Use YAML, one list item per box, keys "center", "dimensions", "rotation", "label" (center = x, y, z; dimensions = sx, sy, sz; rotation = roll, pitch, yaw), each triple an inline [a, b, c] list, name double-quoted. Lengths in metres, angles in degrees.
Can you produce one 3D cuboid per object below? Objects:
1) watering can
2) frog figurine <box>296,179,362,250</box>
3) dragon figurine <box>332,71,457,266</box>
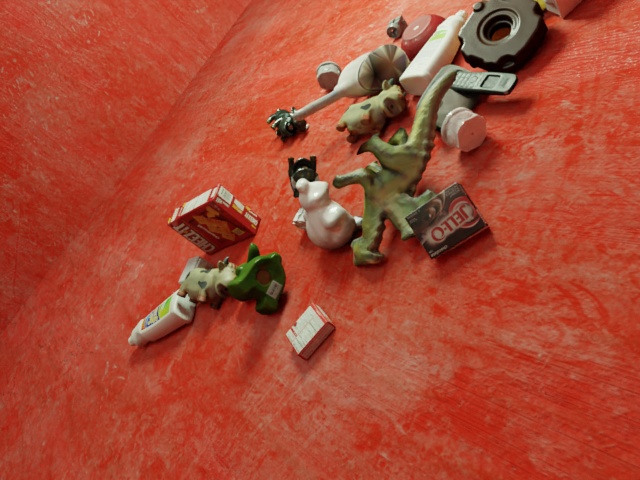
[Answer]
- center: [0.096, -0.420, 1.379]
  dimensions: [0.350, 0.103, 0.225]
  rotation: [-37, 17, -15]
  label: "watering can"
- center: [0.003, -0.056, 1.105]
  dimensions: [0.123, 0.157, 0.139]
  rotation: [-54, 32, -3]
  label: "frog figurine"
- center: [0.181, -0.112, 0.994]
  dimensions: [0.406, 0.121, 0.246]
  rotation: [-48, 62, 17]
  label: "dragon figurine"
